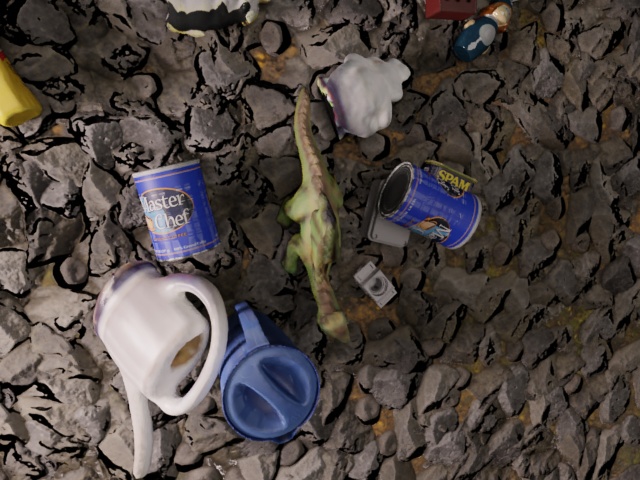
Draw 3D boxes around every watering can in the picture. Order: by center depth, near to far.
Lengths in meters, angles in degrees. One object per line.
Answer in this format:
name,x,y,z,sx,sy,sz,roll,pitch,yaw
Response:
watering can,-0.261,0.180,0.776,0.227,0.104,0.343,40,110,23

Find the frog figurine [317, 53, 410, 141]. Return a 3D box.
frog figurine,0.087,-0.253,0.875,0.159,0.122,0.138,-23,83,-2

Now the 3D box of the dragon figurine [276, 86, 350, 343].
dragon figurine,0.002,-0.041,0.808,0.122,0.244,0.407,-8,100,-11
